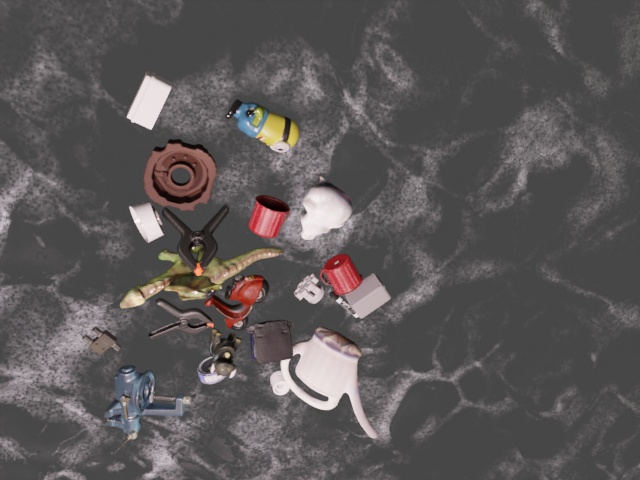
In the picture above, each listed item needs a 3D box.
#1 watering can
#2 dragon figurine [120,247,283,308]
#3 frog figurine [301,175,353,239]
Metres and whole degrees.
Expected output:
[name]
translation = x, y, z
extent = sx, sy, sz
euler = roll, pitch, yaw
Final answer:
[watering can]
translation = 0.051, 0.395, 1.487
extent = 0.350, 0.104, 0.224
euler = 28, 94, 17
[dragon figurine]
translation = -0.282, 0.095, 1.271
extent = 0.411, 0.246, 0.120
euler = -12, 111, -7
[frog figurine]
translation = 0.004, -0.068, 1.346
extent = 0.160, 0.124, 0.135
euler = -55, 134, -1
